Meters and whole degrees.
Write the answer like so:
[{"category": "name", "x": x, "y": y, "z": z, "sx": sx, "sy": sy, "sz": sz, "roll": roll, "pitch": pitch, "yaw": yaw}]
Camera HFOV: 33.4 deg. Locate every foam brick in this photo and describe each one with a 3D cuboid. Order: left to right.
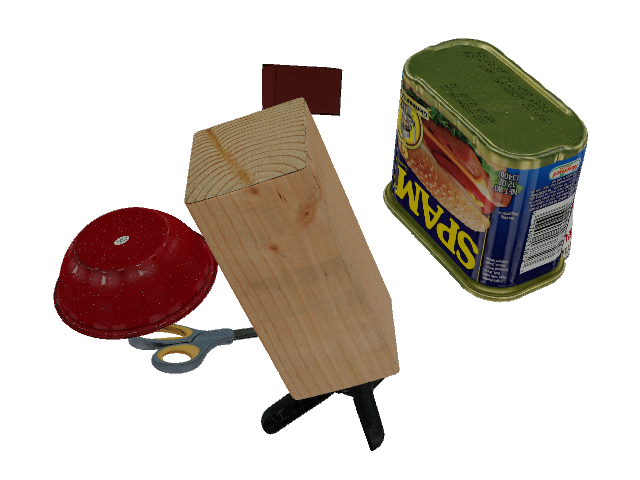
[{"category": "foam brick", "x": -0.021, "y": -0.164, "z": 1.163, "sx": 0.078, "sy": 0.051, "sz": 0.053, "roll": 0, "pitch": 11, "yaw": -18}]

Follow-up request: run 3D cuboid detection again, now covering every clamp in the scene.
[{"category": "clamp", "x": 0.032, "y": 0.138, "z": 1.038, "sx": 0.120, "sy": 0.039, "sz": 0.171, "roll": 16, "pitch": 46, "yaw": 25}]

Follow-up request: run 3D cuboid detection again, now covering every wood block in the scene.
[{"category": "wood block", "x": -0.016, "y": 0.012, "z": 0.797, "sx": 0.090, "sy": 0.206, "sz": 0.091, "roll": -16, "pitch": 37, "yaw": 12}]

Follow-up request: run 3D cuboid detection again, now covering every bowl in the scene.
[{"category": "bowl", "x": -0.181, "y": 0.018, "z": 1.011, "sx": 0.162, "sy": 0.055, "sz": 0.162, "roll": -7, "pitch": 41, "yaw": 6}]

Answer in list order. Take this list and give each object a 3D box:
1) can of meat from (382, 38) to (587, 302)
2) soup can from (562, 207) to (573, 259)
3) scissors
[{"category": "can of meat", "x": 0.077, "y": -0.036, "z": 0.511, "sx": 0.057, "sy": 0.084, "sz": 0.102, "roll": -20, "pitch": 47, "yaw": -23}, {"category": "soup can", "x": 0.190, "y": -0.035, "z": 0.944, "sx": 0.068, "sy": 0.102, "sz": 0.068, "roll": -2, "pitch": 28, "yaw": 1}, {"category": "scissors", "x": -0.110, "y": 0.117, "z": 1.181, "sx": 0.201, "sy": 0.016, "sz": 0.096, "roll": 3, "pitch": 27, "yaw": -18}]
